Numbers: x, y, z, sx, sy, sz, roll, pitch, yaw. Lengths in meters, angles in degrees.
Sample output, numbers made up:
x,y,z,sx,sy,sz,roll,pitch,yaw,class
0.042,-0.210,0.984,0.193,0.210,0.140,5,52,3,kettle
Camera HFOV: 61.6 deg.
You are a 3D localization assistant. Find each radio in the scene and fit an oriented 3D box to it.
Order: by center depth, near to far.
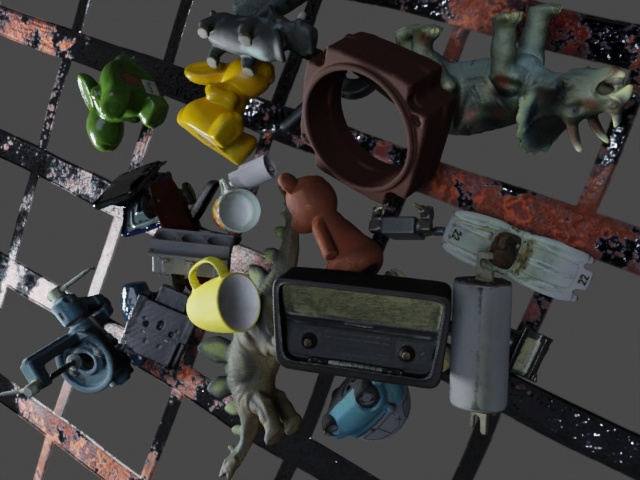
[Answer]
x,y,z,sx,sy,sz,roll,pitch,yaw,class
0.054,0.113,0.715,0.230,0.073,0.131,6,103,14,radio

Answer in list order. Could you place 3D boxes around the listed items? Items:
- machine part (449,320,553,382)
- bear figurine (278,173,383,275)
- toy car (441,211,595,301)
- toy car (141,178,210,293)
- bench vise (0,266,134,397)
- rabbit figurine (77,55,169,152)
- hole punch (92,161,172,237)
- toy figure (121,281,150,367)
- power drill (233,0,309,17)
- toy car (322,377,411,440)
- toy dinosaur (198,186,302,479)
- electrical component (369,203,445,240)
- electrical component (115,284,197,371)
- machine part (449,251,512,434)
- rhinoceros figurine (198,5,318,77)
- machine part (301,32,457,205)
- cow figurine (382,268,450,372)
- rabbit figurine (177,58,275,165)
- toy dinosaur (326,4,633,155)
x,y,z,sx,sy,sz,roll,pitch,yaw,class
0.249,0.142,0.762,0.139,0.039,0.084,20,106,19,machine part
0.001,-0.006,0.821,0.196,0.120,0.132,46,117,22,bear figurine
0.269,0.019,0.741,0.202,0.056,0.073,23,99,21,toy car
-0.231,-0.006,0.912,0.089,0.053,0.202,-20,99,5,toy car
-0.442,0.189,0.953,0.129,0.240,0.223,-23,98,18,bench vise
-0.387,-0.244,0.986,0.170,0.121,0.159,-43,71,33,rabbit figurine
-0.326,-0.075,0.974,0.142,0.116,0.092,-16,125,29,hole punch
-0.333,0.155,0.994,0.058,0.064,0.154,-7,93,-14,toy figure
-0.067,-0.474,0.873,0.232,0.086,0.207,-34,85,22,power drill
0.080,0.245,0.800,0.103,0.109,0.161,36,113,1,toy car
-0.088,0.150,0.869,0.199,0.105,0.471,18,87,26,toy dinosaur
0.125,-0.027,0.790,0.102,0.078,0.045,-1,82,33,electrical component
-0.276,0.147,0.941,0.115,0.058,0.134,23,88,-7,electrical component
0.213,0.136,0.715,0.079,0.079,0.243,2,95,23,machine part
-0.097,-0.314,0.840,0.191,0.073,0.112,13,51,20,rhinoceros figurine
0.071,-0.164,0.745,0.201,0.087,0.201,34,139,24,machine part
0.131,0.121,0.778,0.068,0.098,0.167,-40,75,12,cow figurine
-0.148,-0.235,0.901,0.163,0.121,0.173,36,90,28,rabbit figurine
0.204,-0.205,0.736,0.405,0.131,0.192,5,114,35,toy dinosaur
